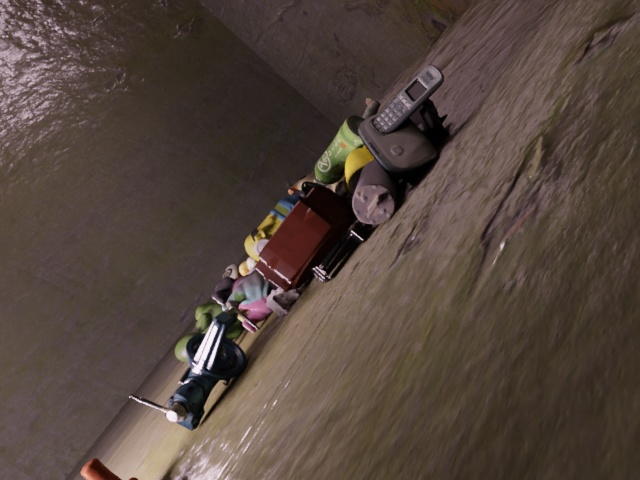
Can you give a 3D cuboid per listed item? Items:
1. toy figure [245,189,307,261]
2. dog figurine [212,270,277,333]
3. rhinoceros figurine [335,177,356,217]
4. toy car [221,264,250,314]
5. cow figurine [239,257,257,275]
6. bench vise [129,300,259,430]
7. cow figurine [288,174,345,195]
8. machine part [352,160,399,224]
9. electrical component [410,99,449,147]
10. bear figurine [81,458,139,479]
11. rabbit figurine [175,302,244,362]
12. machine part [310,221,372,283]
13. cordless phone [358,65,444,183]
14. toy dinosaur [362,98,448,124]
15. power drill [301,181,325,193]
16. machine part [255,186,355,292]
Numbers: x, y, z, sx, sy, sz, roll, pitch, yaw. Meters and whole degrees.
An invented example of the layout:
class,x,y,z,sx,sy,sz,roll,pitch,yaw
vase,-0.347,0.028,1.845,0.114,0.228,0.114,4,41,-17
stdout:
class,x,y,z,sx,sy,sz,roll,pitch,yaw
toy figure,-0.087,-0.028,1.168,0.180,0.082,0.089,-54,16,-10
dog figurine,-0.126,0.093,1.225,0.219,0.108,0.192,-46,28,-9
rhinoceros figurine,0.069,-0.097,1.241,0.112,0.073,0.190,-57,6,27
toy car,-0.204,0.132,1.396,0.056,0.073,0.202,-38,33,-2
cow figurine,-0.138,0.031,1.399,0.098,0.068,0.167,11,65,51
bench vise,-0.209,0.222,0.997,0.223,0.129,0.240,-25,-38,-63
cow figurine,0.023,-0.141,1.458,0.195,0.085,0.127,7,49,42
machine part,0.105,-0.092,0.993,0.079,0.079,0.243,-45,10,24
electrical component,0.178,-0.222,1.058,0.115,0.058,0.134,-41,47,32
bear figurine,-0.337,0.418,0.846,0.120,0.132,0.196,-60,7,-34
rabbit figurine,-0.265,0.239,1.304,0.159,0.121,0.170,-7,25,46
machine part,0.041,0.016,0.979,0.139,0.039,0.084,-49,14,-7
cordless phone,0.170,-0.206,0.956,0.088,0.147,0.184,15,-54,-49
toy dinosaur,0.148,-0.220,1.241,0.192,0.131,0.405,-66,15,7
power drill,-0.037,-0.042,1.326,0.232,0.086,0.207,-66,1,-47
machine part,-0.021,-0.001,1.044,0.201,0.087,0.201,-51,-8,10
